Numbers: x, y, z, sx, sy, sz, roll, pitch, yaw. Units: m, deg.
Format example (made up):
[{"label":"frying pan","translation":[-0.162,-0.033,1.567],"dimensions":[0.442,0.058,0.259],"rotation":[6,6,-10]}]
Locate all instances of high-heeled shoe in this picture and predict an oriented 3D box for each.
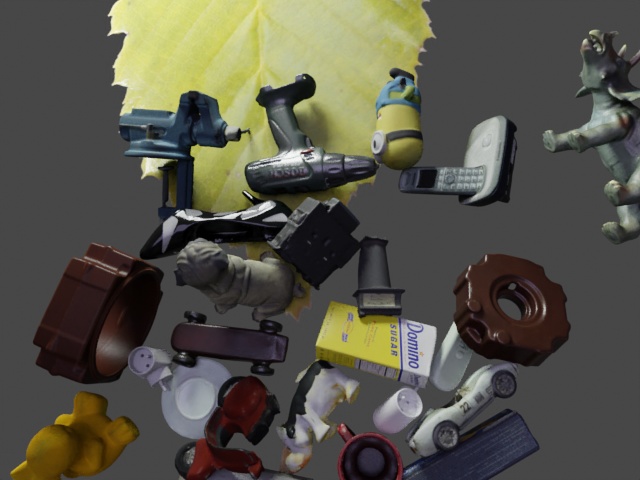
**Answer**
[{"label":"high-heeled shoe","translation":[-0.164,-0.001,0.900],"dimensions":[0.249,0.086,0.145],"rotation":[-34,56,-20]}]

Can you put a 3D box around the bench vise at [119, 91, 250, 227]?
[{"label":"bench vise","translation":[-0.246,-0.136,0.947],"dimensions":[0.224,0.129,0.240],"rotation":[4,97,-1]}]

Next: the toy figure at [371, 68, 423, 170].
[{"label":"toy figure","translation":[0.138,-0.207,0.926],"dimensions":[0.089,0.082,0.180],"rotation":[0,66,27]}]

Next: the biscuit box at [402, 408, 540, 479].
[{"label":"biscuit box","translation":[0.215,0.325,0.793],"dimensions":[0.203,0.059,0.063],"rotation":[-29,76,-1]}]

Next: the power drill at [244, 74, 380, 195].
[{"label":"power drill","translation":[-0.025,-0.180,0.944],"dimensions":[0.232,0.086,0.207],"rotation":[-13,81,11]}]

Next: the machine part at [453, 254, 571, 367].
[{"label":"machine part","translation":[0.288,0.101,0.809],"dimensions":[0.179,0.056,0.179],"rotation":[6,54,-8]}]

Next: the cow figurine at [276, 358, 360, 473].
[{"label":"cow figurine","translation":[-0.017,0.267,0.833],"dimensions":[0.098,0.068,0.167],"rotation":[33,78,20]}]

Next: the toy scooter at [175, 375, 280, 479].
[{"label":"toy scooter","translation":[-0.117,0.287,0.797],"dimensions":[0.135,0.075,0.184],"rotation":[6,43,36]}]

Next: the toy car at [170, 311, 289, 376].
[{"label":"toy car","translation":[-0.149,0.170,0.883],"dimensions":[0.202,0.053,0.089],"rotation":[3,66,12]}]

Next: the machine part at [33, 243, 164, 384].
[{"label":"machine part","translation":[-0.334,0.118,0.842],"dimensions":[0.087,0.201,0.201],"rotation":[19,78,9]}]

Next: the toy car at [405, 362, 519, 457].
[{"label":"toy car","translation":[0.213,0.244,0.792],"dimensions":[0.202,0.073,0.056],"rotation":[-36,78,-15]}]

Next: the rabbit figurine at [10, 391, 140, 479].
[{"label":"rabbit figurine","translation":[-0.388,0.314,0.815],"dimensions":[0.122,0.173,0.162],"rotation":[44,80,11]}]

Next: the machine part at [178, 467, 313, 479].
[{"label":"machine part","translation":[-0.099,0.382,0.809],"dimensions":[0.243,0.079,0.079],"rotation":[9,77,8]}]

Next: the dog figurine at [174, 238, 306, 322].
[{"label":"dog figurine","translation":[-0.118,0.059,0.837],"dimensions":[0.172,0.190,0.121],"rotation":[-7,75,4]}]

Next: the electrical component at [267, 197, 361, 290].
[{"label":"electrical component","translation":[-0.002,-0.003,0.878],"dimensions":[0.134,0.058,0.114],"rotation":[-48,117,-4]}]

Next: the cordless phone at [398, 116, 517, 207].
[{"label":"cordless phone","translation":[0.231,-0.130,0.907],"dimensions":[0.184,0.088,0.146],"rotation":[5,76,28]}]

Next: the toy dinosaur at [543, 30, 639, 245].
[{"label":"toy dinosaur","translation":[0.504,-0.129,0.850],"dimensions":[0.192,0.131,0.405],"rotation":[-26,80,0]}]

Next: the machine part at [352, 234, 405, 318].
[{"label":"machine part","translation":[0.092,0.059,0.874],"dimensions":[0.084,0.039,0.139],"rotation":[-5,63,0]}]
